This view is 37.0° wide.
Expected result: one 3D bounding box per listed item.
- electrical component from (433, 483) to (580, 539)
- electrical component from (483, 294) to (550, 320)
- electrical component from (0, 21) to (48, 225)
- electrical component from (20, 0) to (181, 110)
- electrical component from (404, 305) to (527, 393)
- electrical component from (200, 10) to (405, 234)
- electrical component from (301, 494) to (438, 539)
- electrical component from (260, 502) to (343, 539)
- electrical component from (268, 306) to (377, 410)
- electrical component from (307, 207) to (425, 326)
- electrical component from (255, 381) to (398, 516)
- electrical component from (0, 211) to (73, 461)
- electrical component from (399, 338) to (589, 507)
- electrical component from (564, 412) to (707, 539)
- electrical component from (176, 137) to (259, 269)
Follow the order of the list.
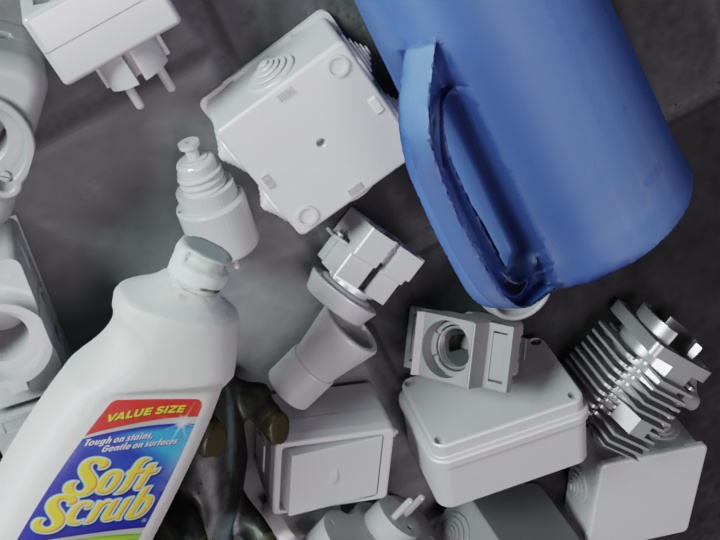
[{"bbox_3d":[0.113,0.204,0.790,0.100,0.099,0.048,10,121,-38],"label":"electrical component"},{"bbox_3d":[0.091,0.000,0.684,0.048,0.055,0.066,-29,125,0],"label":"electrical component"},{"bbox_3d":[-0.193,-0.072,0.537,0.054,0.059,0.095,12,115,-25],"label":"electrical component"},{"bbox_3d":[-0.121,-0.116,0.542,0.066,0.047,0.076,-29,125,0],"label":"electrical component"},{"bbox_3d":[0.071,0.049,0.697,0.064,0.081,0.042,-3,101,-50],"label":"electrical component"},{"bbox_3d":[-0.027,-0.080,0.600,0.100,0.048,0.099,-35,124,6],"label":"electrical component"},{"bbox_3d":[0.016,0.180,0.739,0.073,0.052,0.138,-49,157,16],"label":"electrical component"},{"bbox_3d":[-0.040,0.169,0.752,0.046,0.040,0.040,-34,125,-4],"label":"electrical component"},{"bbox_3d":[-0.027,0.058,0.687,0.044,0.044,0.065,34,110,-33],"label":"electrical component"},{"bbox_3d":[0.000,0.000,0.659,0.066,0.048,0.055,33,98,-32],"label":"electrical component"},{"bbox_3d":[-0.017,0.119,0.715,0.096,0.061,0.061,-5,122,-17],"label":"electrical component"},{"bbox_3d":[-0.218,0.073,0.617,0.105,0.060,0.186,-17,124,-9],"label":"electrical component"},{"bbox_3d":[0.091,0.101,0.732,0.113,0.078,0.057,-17,127,-9],"label":"electrical component"},{"bbox_3d":[0.209,0.161,0.828,0.100,0.048,0.099,-8,122,-15],"label":"electrical component"},{"bbox_3d":[-0.085,-0.039,0.607,0.040,0.040,0.078,-21,124,-7],"label":"electrical component"}]
